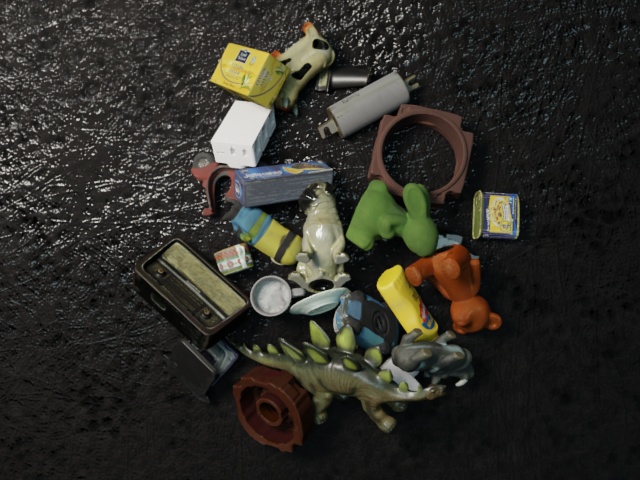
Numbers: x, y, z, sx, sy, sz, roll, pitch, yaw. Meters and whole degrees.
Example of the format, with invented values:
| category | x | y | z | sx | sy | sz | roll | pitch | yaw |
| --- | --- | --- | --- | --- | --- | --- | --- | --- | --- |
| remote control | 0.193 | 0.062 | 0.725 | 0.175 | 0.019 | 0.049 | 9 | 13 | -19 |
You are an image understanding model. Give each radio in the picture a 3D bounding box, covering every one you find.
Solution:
| category | x | y | z | sx | sy | sz | roll | pitch | yaw |
| --- | --- | --- | --- | --- | --- | --- | --- | --- | --- |
| radio | -0.266 | 0.108 | 1.101 | 0.230 | 0.073 | 0.131 | 38 | 47 | 14 |

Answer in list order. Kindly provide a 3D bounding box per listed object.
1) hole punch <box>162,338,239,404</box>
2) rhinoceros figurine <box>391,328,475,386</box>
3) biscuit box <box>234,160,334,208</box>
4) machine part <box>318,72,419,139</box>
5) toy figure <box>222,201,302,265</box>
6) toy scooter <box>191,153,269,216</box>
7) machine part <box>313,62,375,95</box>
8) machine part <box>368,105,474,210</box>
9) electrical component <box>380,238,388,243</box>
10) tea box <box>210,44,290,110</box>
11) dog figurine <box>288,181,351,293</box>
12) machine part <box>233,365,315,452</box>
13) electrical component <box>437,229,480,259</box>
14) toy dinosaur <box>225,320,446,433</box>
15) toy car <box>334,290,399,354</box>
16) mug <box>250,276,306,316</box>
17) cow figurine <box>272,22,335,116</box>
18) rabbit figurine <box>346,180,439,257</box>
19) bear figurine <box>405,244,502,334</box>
| category | x | y | z | sx | sy | sz | roll | pitch | yaw |
| --- | --- | --- | --- | --- | --- | --- | --- | --- | --- |
| hole punch | -0.245 | 0.251 | 1.123 | 0.142 | 0.092 | 0.115 | 41 | 126 | 6 |
| rhinoceros figurine | 0.232 | 0.239 | 1.060 | 0.190 | 0.073 | 0.112 | 16 | 120 | -27 |
| biscuit box | -0.075 | -0.119 | 1.117 | 0.203 | 0.059 | 0.062 | -10 | 123 | -24 |
| machine part | 0.105 | -0.293 | 1.168 | 0.243 | 0.079 | 0.079 | -28 | 83 | 0 |
| toy figure | -0.114 | -0.011 | 1.123 | 0.180 | 0.089 | 0.082 | 38 | 89 | -16 |
| toy scooter | -0.196 | -0.111 | 1.163 | 0.184 | 0.075 | 0.135 | 9 | 86 | 6 |
| machine part | 0.053 | -0.362 | 1.195 | 0.139 | 0.039 | 0.084 | 2 | 74 | 16 |
| machine part | 0.213 | -0.175 | 1.145 | 0.202 | 0.087 | 0.201 | 14 | 84 | 3 |
| electrical component | 0.113 | -0.036 | 1.165 | 0.094 | 0.021 | 0.063 | 27 | 86 | 5 |
| tea box | -0.151 | -0.350 | 1.142 | 0.170 | 0.068 | 0.098 | 31 | 96 | 46 |
| dog figurine | 0.002 | -0.004 | 1.096 | 0.121 | 0.172 | 0.191 | 8 | 50 | -11 |
| machine part | -0.091 | 0.332 | 1.067 | 0.180 | 0.056 | 0.179 | 15 | 120 | 28 |
| electrical component | 0.275 | 0.021 | 1.137 | 0.119 | 0.047 | 0.074 | 19 | 85 | 4 |
| toy dinosaur | 0.012 | 0.256 | 1.055 | 0.472 | 0.105 | 0.198 | -2 | 116 | 29 |
| toy car | 0.082 | 0.173 | 1.095 | 0.161 | 0.103 | 0.109 | 29 | 53 | -32 |
| mug | -0.085 | 0.114 | 1.114 | 0.110 | 0.107 | 0.080 | -15 | 83 | -3 |
| cow figurine | -0.052 | -0.362 | 1.177 | 0.195 | 0.085 | 0.127 | -38 | 71 | 12 |
| rabbit figurine | 0.163 | -0.039 | 1.069 | 0.170 | 0.121 | 0.159 | 26 | 104 | 14 |
| bear figurine | 0.270 | 0.113 | 1.066 | 0.120 | 0.132 | 0.195 | -13 | 100 | 41 |
